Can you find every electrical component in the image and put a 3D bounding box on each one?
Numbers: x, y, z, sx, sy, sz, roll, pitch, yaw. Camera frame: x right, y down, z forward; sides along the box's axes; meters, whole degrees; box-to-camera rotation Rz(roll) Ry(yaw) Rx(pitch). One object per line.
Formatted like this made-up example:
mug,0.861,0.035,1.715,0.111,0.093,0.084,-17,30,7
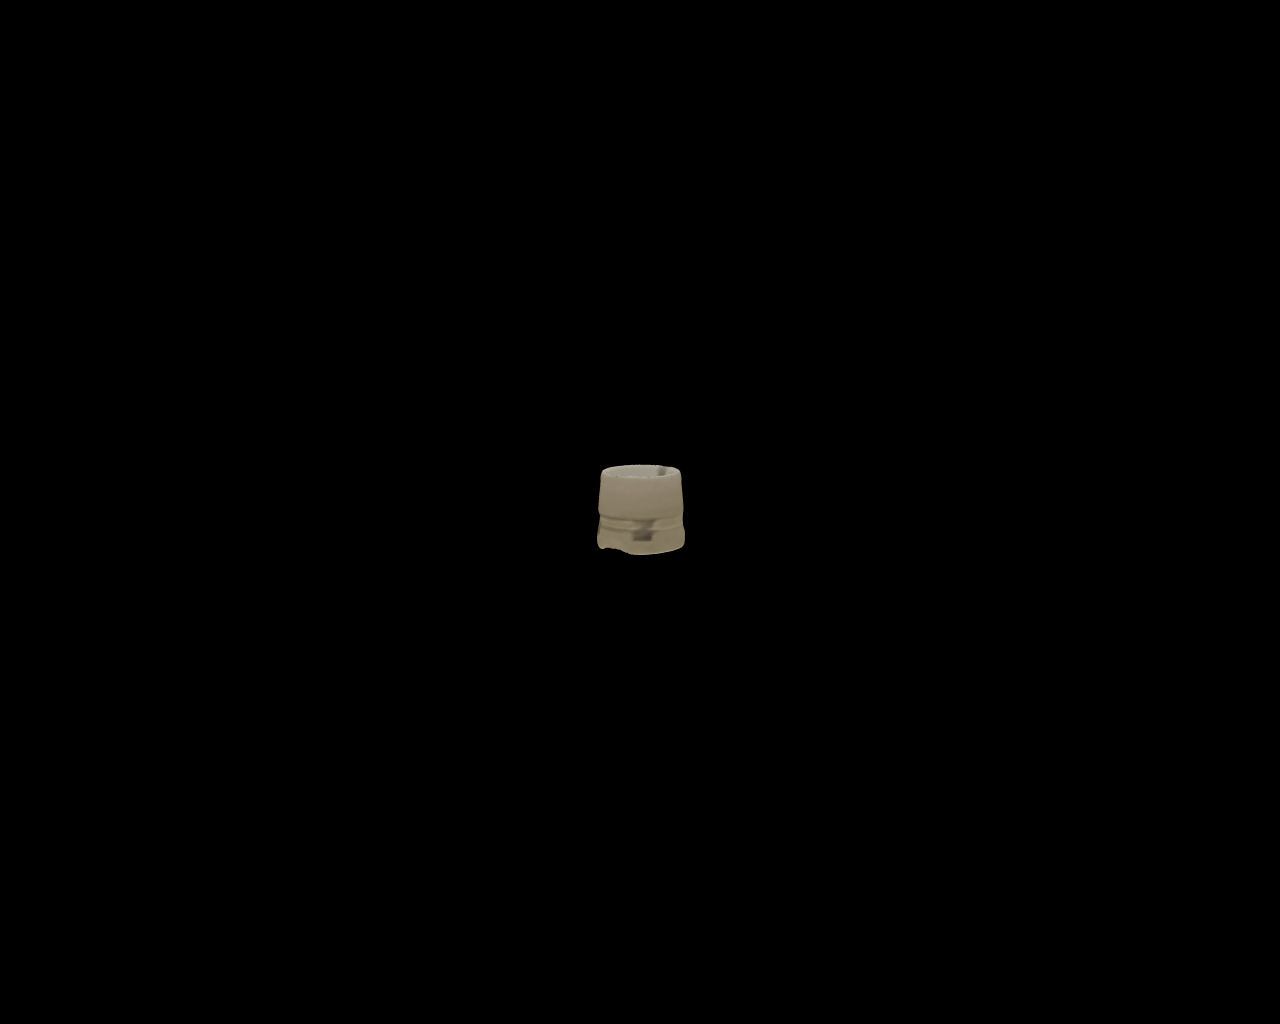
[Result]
electrical component,0.001,-0.003,0.650,0.055,0.047,0.055,0,11,0
